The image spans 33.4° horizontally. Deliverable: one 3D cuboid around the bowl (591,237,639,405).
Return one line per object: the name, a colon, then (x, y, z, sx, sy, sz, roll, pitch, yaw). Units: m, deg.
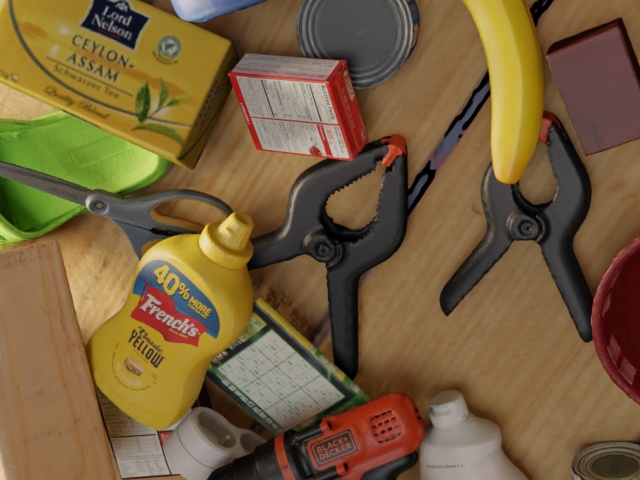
bowl: (0.277, 0.050, 0.760, 0.162, 0.055, 0.162, 5, 111, 14)

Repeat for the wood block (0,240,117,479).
wood block: (-0.241, 0.111, 0.850, 0.091, 0.090, 0.206, -5, 99, 53)

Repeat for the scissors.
scissors: (-0.169, -0.013, 0.850, 0.201, 0.016, 0.096, 6, 125, -9)

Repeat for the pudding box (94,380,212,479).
pudding box: (-0.142, 0.150, 0.927, 0.090, 0.039, 0.113, -7, 106, 17)

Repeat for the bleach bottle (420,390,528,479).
bleach bottle: (0.149, 0.237, 0.859, 0.103, 0.068, 0.251, -14, 104, 34)

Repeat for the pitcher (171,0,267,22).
pitcher: (-0.095, -0.275, 0.716, 0.145, 0.149, 0.243, -23, 107, -8)

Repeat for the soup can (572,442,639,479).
soup can: (0.233, 0.217, 0.827, 0.069, 0.068, 0.102, -4, 108, 17)

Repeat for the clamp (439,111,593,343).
clamp: (0.163, -0.005, 0.782, 0.120, 0.039, 0.171, 16, 113, 8)

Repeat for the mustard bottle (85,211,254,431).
mustard bottle: (-0.105, 0.053, 0.824, 0.096, 0.058, 0.192, 42, 118, 12)

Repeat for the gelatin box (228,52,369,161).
gelatin box: (-0.015, -0.098, 0.779, 0.089, 0.030, 0.073, 9, 138, 29)

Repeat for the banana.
banana: (0.116, -0.139, 0.738, 0.070, 0.037, 0.198, -26, 89, 24)

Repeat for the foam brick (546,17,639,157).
foam brick: (0.193, -0.105, 0.730, 0.053, 0.051, 0.078, -19, 103, 22)

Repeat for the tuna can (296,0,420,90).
tuna can: (0.028, -0.154, 0.768, 0.086, 0.033, 0.086, 5, 111, 14)

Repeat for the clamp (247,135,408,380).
clamp: (-0.005, 0.001, 0.831, 0.164, 0.036, 0.210, 27, 115, -3)

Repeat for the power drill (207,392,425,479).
power drill: (0.017, 0.229, 0.808, 0.184, 0.057, 0.188, -25, 79, 11)
